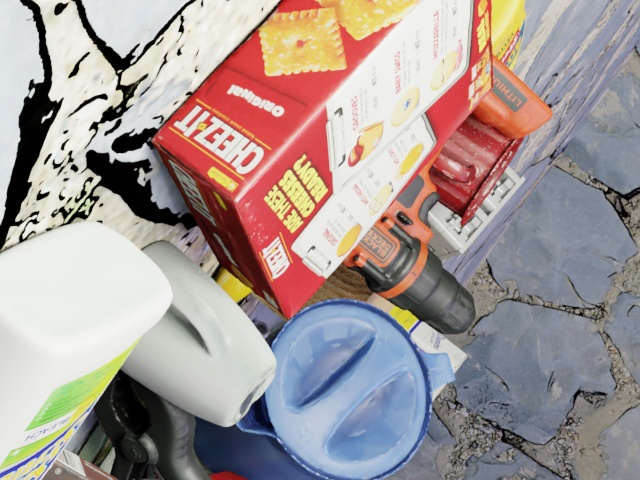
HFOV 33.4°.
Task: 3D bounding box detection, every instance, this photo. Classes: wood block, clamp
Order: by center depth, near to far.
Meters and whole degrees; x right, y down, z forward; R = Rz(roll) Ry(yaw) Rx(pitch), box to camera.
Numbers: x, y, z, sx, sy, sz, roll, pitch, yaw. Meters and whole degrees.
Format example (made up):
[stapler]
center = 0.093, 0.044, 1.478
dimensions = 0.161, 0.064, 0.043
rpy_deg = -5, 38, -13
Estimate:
[clamp]
center = -0.124, 0.141, 0.740
dimensions = 0.039, 0.120, 0.171
rpy_deg = -42, 120, -57
[wood block]
center = 0.021, 0.038, 1.009
dimensions = 0.091, 0.090, 0.206
rpy_deg = -53, 169, 7

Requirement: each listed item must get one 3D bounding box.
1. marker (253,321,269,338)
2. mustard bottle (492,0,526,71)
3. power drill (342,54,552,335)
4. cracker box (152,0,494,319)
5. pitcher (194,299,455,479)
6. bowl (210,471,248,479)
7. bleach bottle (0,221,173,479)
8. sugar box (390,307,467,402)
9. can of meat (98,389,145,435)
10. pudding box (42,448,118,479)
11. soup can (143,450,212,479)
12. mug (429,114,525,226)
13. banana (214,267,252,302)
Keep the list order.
[marker]
center = -0.080, 0.126, 1.058
dimensions = 0.020, 0.020, 0.121
rpy_deg = -38, 162, -50
[mustard bottle]
center = 0.135, -0.167, 0.907
dimensions = 0.096, 0.058, 0.191
rpy_deg = -54, 169, 3
[power drill]
center = 0.088, -0.042, 0.788
dimensions = 0.187, 0.184, 0.057
rpy_deg = -54, -154, -6
[cracker box]
center = 0.013, -0.078, 0.627
dimensions = 0.213, 0.072, 0.164
rpy_deg = -48, 157, -14
[pitcher]
center = -0.012, 0.136, 0.866
dimensions = 0.145, 0.149, 0.243
rpy_deg = -61, -168, -25
[bowl]
center = -0.105, 0.226, 0.848
dimensions = 0.162, 0.055, 0.162
rpy_deg = -21, 166, -6
[bleach bottle]
center = -0.171, 0.108, 0.554
dimensions = 0.251, 0.068, 0.102
rpy_deg = -56, 166, 31
[sugar box]
center = 0.062, 0.109, 1.162
dimensions = 0.048, 0.176, 0.093
rpy_deg = -32, 158, -57
[can of meat]
center = -0.108, 0.102, 0.789
dimensions = 0.083, 0.057, 0.102
rpy_deg = -42, 166, -51
[pudding box]
center = -0.168, 0.180, 0.663
dimensions = 0.090, 0.113, 0.039
rpy_deg = -52, -158, -2
[soup can]
center = -0.136, 0.230, 1.038
dimensions = 0.068, 0.068, 0.102
rpy_deg = -41, 164, -43
[mug]
center = 0.108, -0.070, 0.881
dimensions = 0.093, 0.081, 0.117
rpy_deg = -59, 169, 20
[banana]
center = -0.004, -0.013, 0.816
dimensions = 0.197, 0.037, 0.069
rpy_deg = -31, 142, -20
